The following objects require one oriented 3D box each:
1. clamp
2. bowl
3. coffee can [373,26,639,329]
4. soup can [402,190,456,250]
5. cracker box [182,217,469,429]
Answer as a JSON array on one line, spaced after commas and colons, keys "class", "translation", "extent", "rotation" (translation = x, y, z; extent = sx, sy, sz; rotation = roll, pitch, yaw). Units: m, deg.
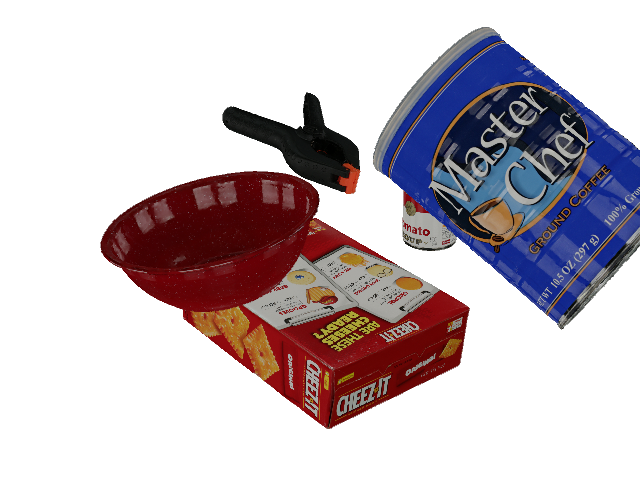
[{"class": "clamp", "translation": [-0.024, -0.103, 1.118], "extent": [0.120, 0.039, 0.172], "rotation": [-14, 39, -23]}, {"class": "bowl", "translation": [-0.075, 0.006, 0.783], "extent": [0.162, 0.055, 0.162], "rotation": [-10, 26, 5]}, {"class": "coffee can", "translation": [0.114, -0.035, 0.592], "extent": [0.140, 0.103, 0.102], "rotation": [42, 12, 14]}, {"class": "soup can", "translation": [0.133, -0.047, 1.285], "extent": [0.068, 0.102, 0.068], "rotation": [-1, 26, 0]}, {"class": "cracker box", "translation": [0.000, 0.068, 0.969], "extent": [0.163, 0.072, 0.214], "rotation": [-20, 36, -36]}]
